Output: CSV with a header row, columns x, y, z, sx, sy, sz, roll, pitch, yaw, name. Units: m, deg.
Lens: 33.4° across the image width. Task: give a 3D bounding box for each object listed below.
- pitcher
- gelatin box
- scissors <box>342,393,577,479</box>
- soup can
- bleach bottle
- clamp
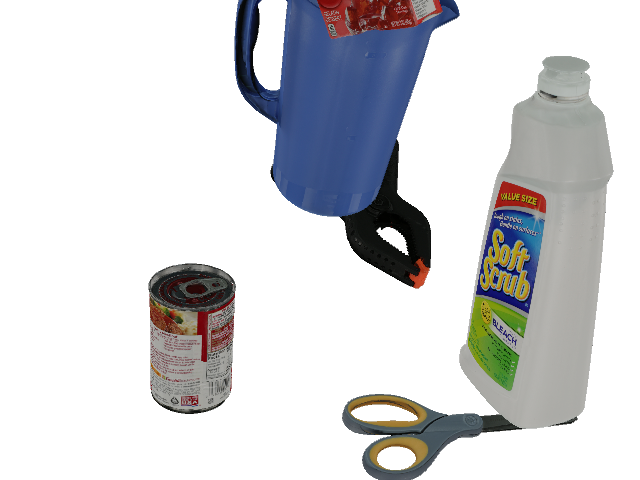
x,y,z,sx,sy,sz,roll,pitch,yaw,name
0.012,-0.141,0.973,0.149,0.243,0.144,39,51,24,pitcher
0.029,-0.172,0.686,0.030,0.073,0.089,-34,23,-31,gelatin box
0.117,0.167,0.885,0.202,0.016,0.096,7,39,1,scissors
-0.103,0.079,0.856,0.068,0.102,0.068,3,29,-2,soup can
0.145,-0.002,0.709,0.068,0.251,0.103,-11,31,-18,bleach bottle
0.049,-0.032,1.171,0.164,0.210,0.036,-12,-37,-21,clamp
